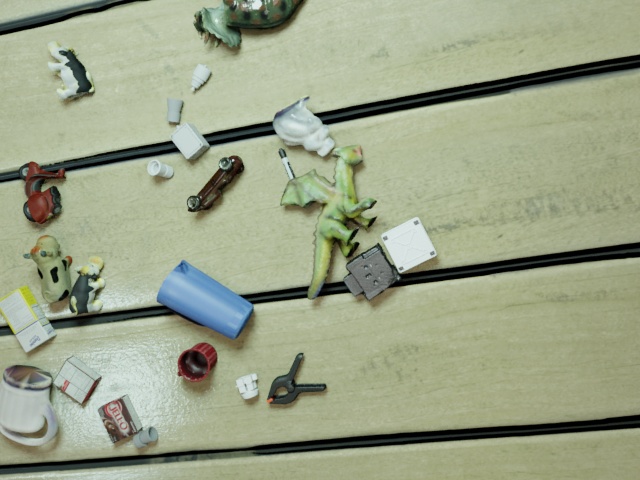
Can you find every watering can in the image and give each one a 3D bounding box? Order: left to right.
[{"bbox_3d":[-0.914,0.474,1.525,0.348,0.104,0.223,15,96,15],"label":"watering can"}]

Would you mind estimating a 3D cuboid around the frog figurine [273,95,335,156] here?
[{"bbox_3d":[-0.044,-0.279,1.335,0.136,0.125,0.158,-21,102,43],"label":"frog figurine"}]

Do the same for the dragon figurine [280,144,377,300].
[{"bbox_3d":[0.004,-0.068,1.354,0.244,0.122,0.408,37,98,15],"label":"dragon figurine"}]
